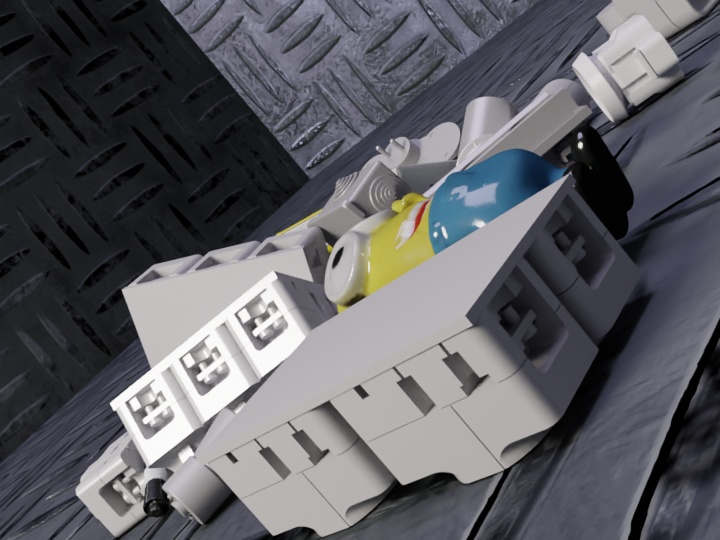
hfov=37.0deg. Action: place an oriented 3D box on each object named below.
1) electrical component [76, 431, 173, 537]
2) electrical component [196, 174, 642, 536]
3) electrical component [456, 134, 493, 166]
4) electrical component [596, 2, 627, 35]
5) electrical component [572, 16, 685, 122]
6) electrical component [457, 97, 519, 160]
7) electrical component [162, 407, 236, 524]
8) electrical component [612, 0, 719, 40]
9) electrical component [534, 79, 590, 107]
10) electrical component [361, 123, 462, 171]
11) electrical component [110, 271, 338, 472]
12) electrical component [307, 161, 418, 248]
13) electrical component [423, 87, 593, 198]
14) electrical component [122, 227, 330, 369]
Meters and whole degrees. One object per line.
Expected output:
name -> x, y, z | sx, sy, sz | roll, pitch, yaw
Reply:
electrical component -> -0.178, 0.160, 0.838 | 0.056, 0.050, 0.089 | -38, 8, 13
electrical component -> 0.024, 0.046, 0.473 | 0.186, 0.060, 0.105 | -33, 11, 44
electrical component -> 0.102, -0.070, 0.784 | 0.078, 0.058, 0.057 | -40, 10, 0
electrical component -> 0.276, -0.277, 1.060 | 0.052, 0.073, 0.138 | -42, 8, -15
electrical component -> 0.191, -0.143, 0.772 | 0.057, 0.058, 0.078 | -36, 9, 11
electrical component -> 0.103, -0.086, 0.872 | 0.079, 0.043, 0.077 | 75, -156, -61
electrical component -> -0.090, 0.123, 0.664 | 0.065, 0.044, 0.044 | -48, 10, -18
electrical component -> 0.255, -0.250, 0.925 | 0.053, 0.095, 0.059 | -45, 9, -32
electrical component -> 0.152, -0.118, 0.861 | 0.043, 0.043, 0.081 | -34, 10, 41
electrical component -> 0.048, -0.111, 1.102 | 0.138, 0.074, 0.052 | -22, 50, 37
electrical component -> -0.080, 0.075, 0.742 | 0.150, 0.061, 0.089 | -38, -20, 13
electrical component -> 0.019, -0.032, 0.817 | 0.048, 0.100, 0.100 | -55, 12, -18
electrical component -> 0.095, -0.050, 0.676 | 0.121, 0.063, 0.078 | -40, 8, 0
electrical component -> -0.092, 0.030, 0.831 | 0.150, 0.089, 0.061 | -12, 16, 17
